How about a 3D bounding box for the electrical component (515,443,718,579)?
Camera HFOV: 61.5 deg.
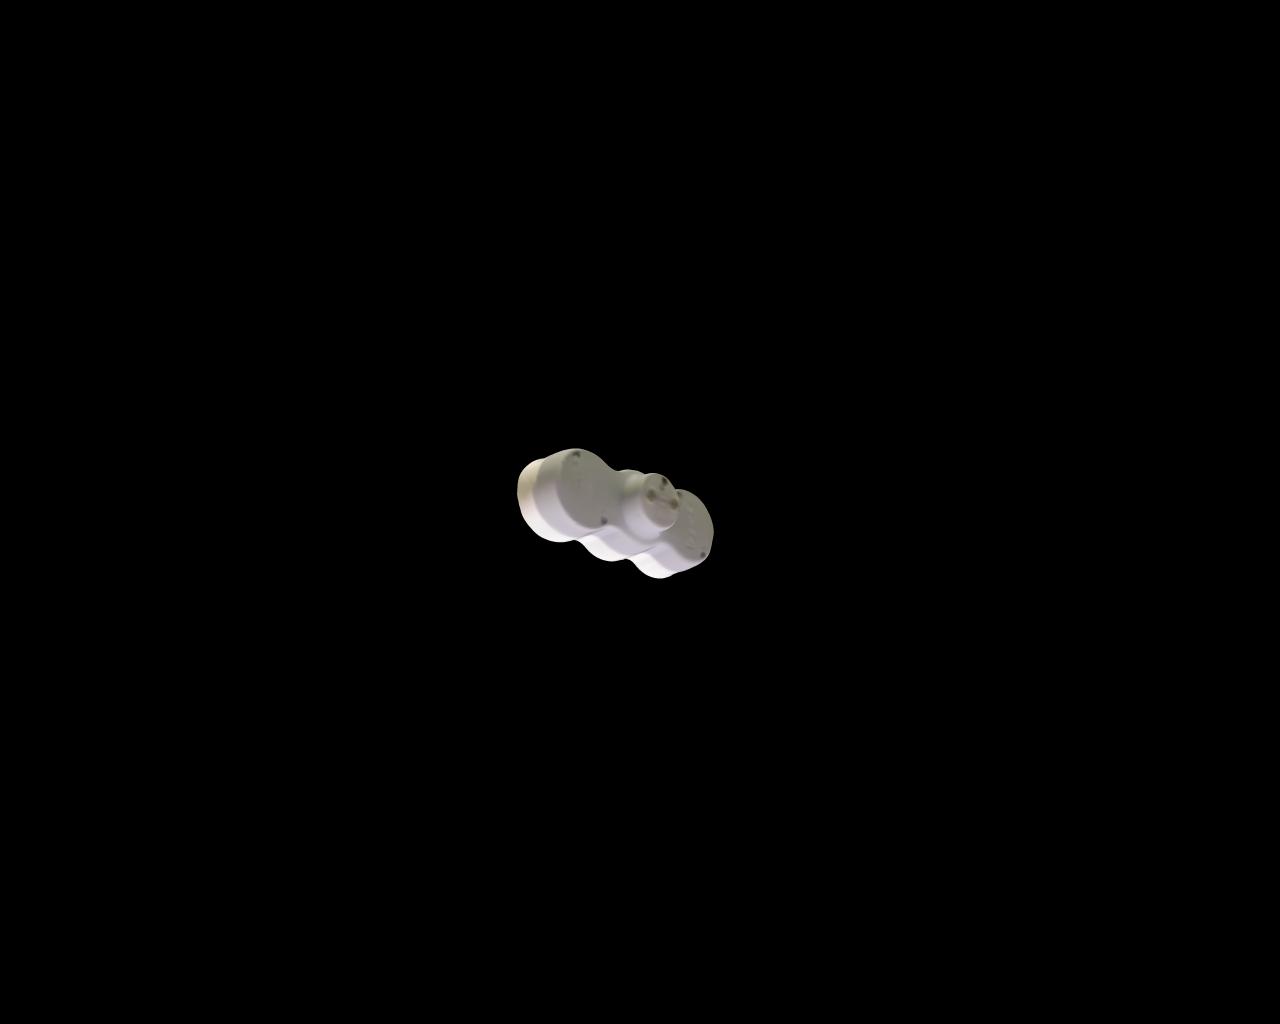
[{"bbox_3d":[0.001,-0.003,0.650,0.073,0.052,0.138,-21,-31,40],"label":"electrical component"}]
